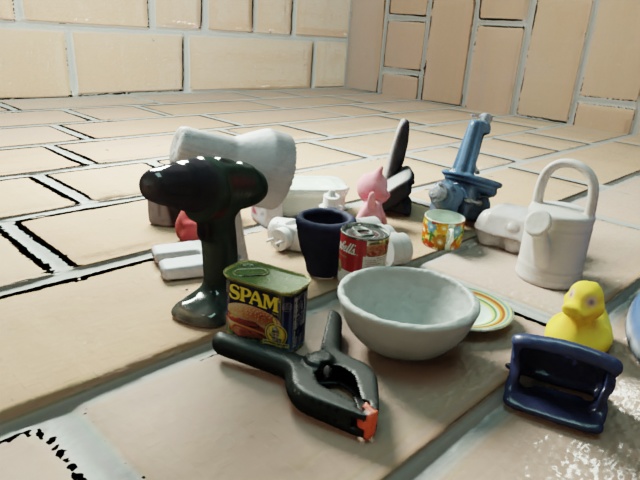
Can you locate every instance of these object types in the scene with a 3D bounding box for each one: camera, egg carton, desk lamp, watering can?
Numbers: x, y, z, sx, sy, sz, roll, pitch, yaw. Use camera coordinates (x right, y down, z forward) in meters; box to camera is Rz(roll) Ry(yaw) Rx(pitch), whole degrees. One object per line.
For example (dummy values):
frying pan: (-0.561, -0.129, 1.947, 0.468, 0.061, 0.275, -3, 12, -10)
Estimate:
camera: (-0.232, -0.089, 1.066, 0.136, 0.101, 0.143, 8, 21, 10)
egg carton: (0.360, -0.018, 1.035, 0.149, 0.069, 0.107, 18, 25, 33)
desk lamp: (-0.142, -0.063, 0.852, 0.204, 0.214, 0.117, -7, 23, -26)
watering can: (0.369, -0.027, 0.883, 0.100, 0.194, 0.173, 11, 22, 19)

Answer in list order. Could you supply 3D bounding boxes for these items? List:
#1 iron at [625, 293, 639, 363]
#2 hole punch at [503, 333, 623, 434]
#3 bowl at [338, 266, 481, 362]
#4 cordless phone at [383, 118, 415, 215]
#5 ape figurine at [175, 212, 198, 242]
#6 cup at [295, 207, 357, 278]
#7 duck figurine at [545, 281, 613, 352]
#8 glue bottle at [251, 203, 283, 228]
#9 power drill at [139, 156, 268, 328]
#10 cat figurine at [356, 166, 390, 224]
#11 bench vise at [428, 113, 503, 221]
iron: (0.482, 0.059, 0.751, 0.118, 0.141, 0.259, 22, 27, 39)
hole punch: (0.249, 0.128, 0.594, 0.108, 0.091, 0.101, 13, 22, 23)
bowl: (0.101, 0.095, 0.678, 0.167, 0.075, 0.167, 4, 21, -1)
cordless phone: (0.156, -0.155, 1.195, 0.094, 0.185, 0.147, 5, 21, 3)
ape figurine: (-0.204, -0.041, 0.956, 0.076, 0.092, 0.078, 14, 23, 26)
cup: (0.008, 0.003, 0.875, 0.091, 0.095, 0.118, 6, 21, 5)
duck figurine: (0.329, 0.091, 0.714, 0.105, 0.086, 0.077, -14, 27, -39)
glue bottle: (-0.098, -0.114, 1.055, 0.037, 0.173, 0.077, -11, 25, -34)
power drill: (-0.137, -0.005, 0.708, 0.075, 0.208, 0.230, 11, 22, 18)
cat figurine: (0.099, -0.081, 1.083, 0.067, 0.118, 0.128, 6, 21, 7)
bench vise: (0.287, -0.127, 1.096, 0.121, 0.220, 0.208, 12, 22, 20)
